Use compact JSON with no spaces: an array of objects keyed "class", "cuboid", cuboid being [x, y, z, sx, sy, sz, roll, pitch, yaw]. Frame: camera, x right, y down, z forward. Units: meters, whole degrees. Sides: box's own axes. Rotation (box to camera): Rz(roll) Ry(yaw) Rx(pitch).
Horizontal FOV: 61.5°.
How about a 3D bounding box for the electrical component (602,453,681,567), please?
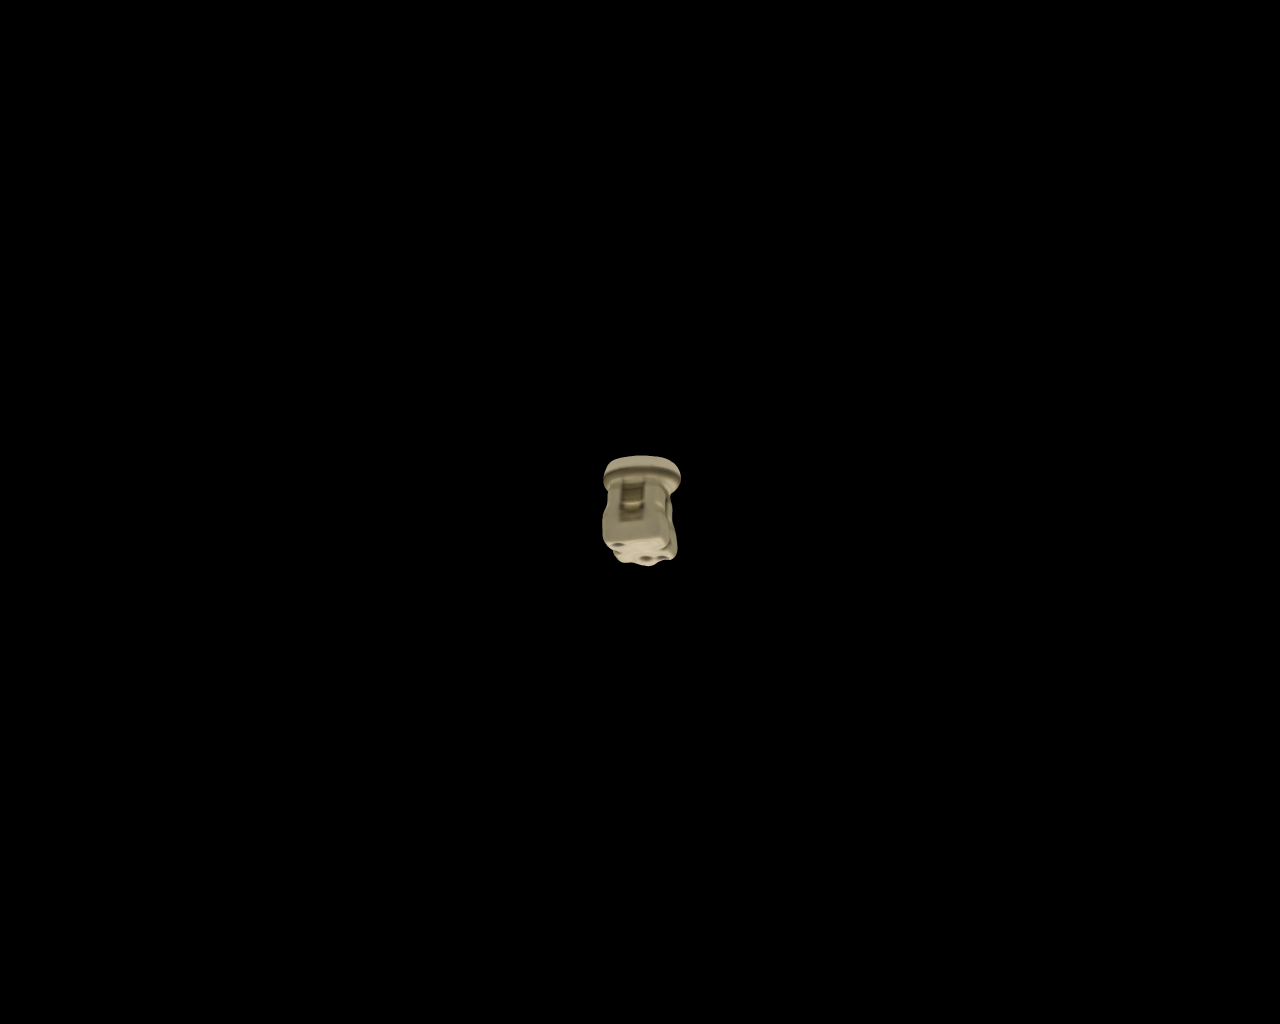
[{"class":"electrical component","cuboid":[0.001,-0.003,0.650,0.048,0.055,0.066,-4,-20,11]}]
